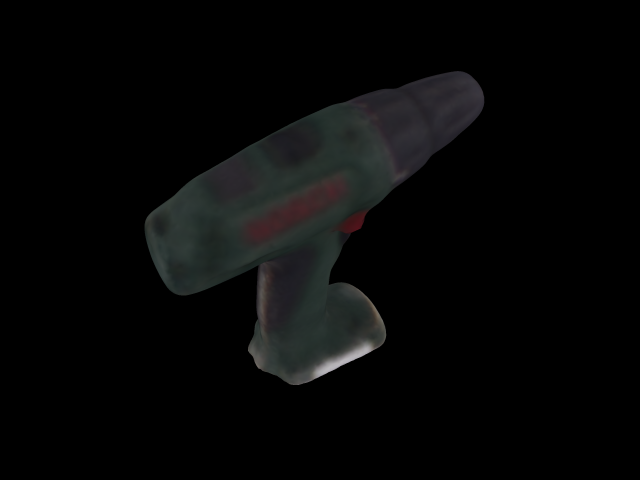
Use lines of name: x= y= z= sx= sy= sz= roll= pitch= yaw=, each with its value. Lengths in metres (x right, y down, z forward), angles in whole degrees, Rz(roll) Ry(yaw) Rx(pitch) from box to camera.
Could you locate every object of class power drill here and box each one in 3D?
power drill: x=0.004 y=0.001 z=0.400 sx=0.230 sy=0.208 sz=0.075 roll=-22 pitch=48 yaw=-21
